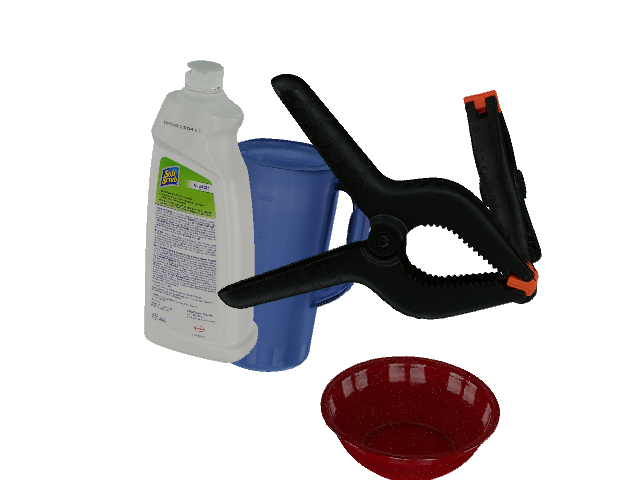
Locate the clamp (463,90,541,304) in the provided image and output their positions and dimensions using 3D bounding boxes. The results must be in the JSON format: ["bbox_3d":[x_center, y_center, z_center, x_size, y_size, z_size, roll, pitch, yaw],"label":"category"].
[{"bbox_3d":[0.151,-0.034,0.876,0.039,0.171,0.120,-17,20,12],"label":"clamp"}]

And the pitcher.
[{"bbox_3d":[-0.043,0.018,1.164,0.144,0.243,0.149,0,19,-22],"label":"pitcher"}]

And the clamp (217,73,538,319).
[{"bbox_3d":[0.041,-0.014,0.696,0.210,0.165,0.036,12,18,11],"label":"clamp"}]

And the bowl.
[{"bbox_3d":[0.081,0.170,0.975,0.162,0.055,0.162,0,27,0],"label":"bowl"}]

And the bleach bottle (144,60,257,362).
[{"bbox_3d":[-0.097,-0.025,0.906,0.103,0.251,0.068,13,25,15],"label":"bleach bottle"}]
